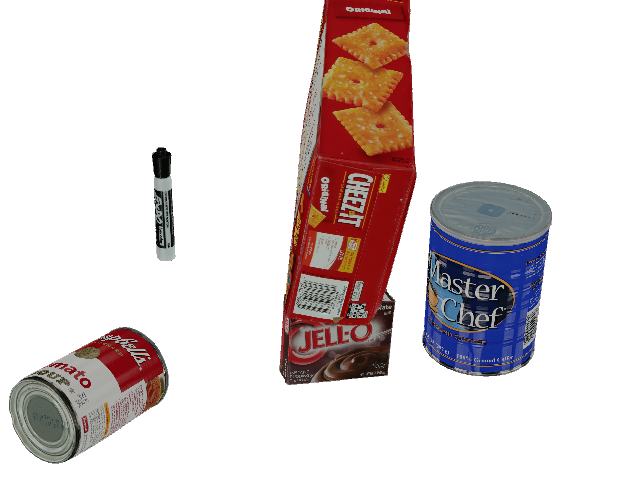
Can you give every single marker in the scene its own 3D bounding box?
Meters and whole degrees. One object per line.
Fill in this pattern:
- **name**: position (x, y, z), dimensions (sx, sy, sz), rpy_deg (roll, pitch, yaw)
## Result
- **marker**: position (-0.157, -0.036, 1.066), dimensions (0.020, 0.121, 0.020), rpy_deg (1, 28, -1)

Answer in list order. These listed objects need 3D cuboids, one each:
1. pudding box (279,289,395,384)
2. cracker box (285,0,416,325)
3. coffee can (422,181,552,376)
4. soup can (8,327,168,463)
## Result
- **pudding box**: position (0.016, 0.097, 1.099), dimensions (0.113, 0.090, 0.039), rpy_deg (-4, 27, -17)
- **cracker box**: position (0.023, -0.069, 0.786), dimensions (0.072, 0.213, 0.164), rpy_deg (8, -44, -4)
- **coffee can**: position (0.144, 0.033, 0.938), dimensions (0.103, 0.140, 0.103), rpy_deg (0, 31, 0)
- **soup can**: position (-0.171, 0.113, 0.791), dimensions (0.069, 0.068, 0.102), rpy_deg (0, 16, 32)
